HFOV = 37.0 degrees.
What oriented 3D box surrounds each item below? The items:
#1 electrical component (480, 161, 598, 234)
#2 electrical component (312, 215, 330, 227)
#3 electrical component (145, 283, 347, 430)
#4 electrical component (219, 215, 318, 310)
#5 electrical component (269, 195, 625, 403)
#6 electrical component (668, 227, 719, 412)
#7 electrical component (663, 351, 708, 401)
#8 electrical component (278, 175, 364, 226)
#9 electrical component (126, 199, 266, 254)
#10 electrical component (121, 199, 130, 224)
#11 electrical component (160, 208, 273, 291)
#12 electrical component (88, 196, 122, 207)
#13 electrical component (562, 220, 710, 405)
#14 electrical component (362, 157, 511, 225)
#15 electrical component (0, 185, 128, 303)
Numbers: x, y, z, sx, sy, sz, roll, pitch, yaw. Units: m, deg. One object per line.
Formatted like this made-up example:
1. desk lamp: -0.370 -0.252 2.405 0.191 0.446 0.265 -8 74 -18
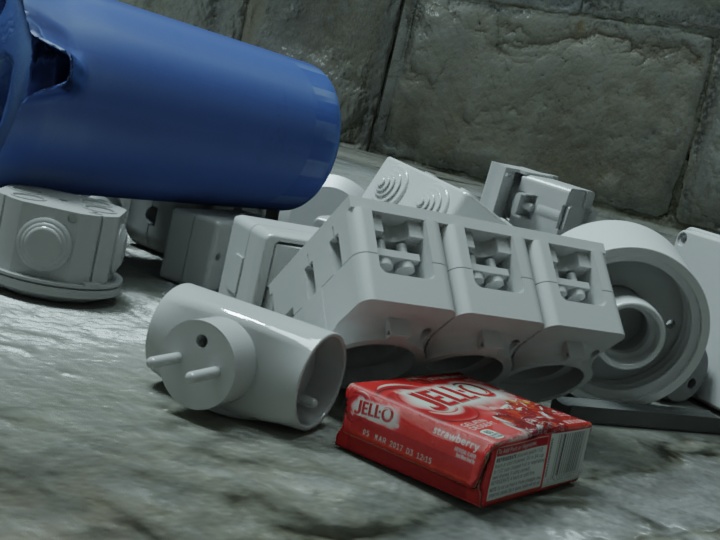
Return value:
1. electrical component: 0.107 -0.004 0.714 0.063 0.121 0.079 22 12 33
2. electrical component: 0.000 0.000 0.727 0.096 0.061 0.061 16 9 16
3. electrical component: -0.057 0.038 0.451 0.077 0.044 0.079 17 9 24
4. electrical component: -0.026 0.010 0.625 0.096 0.061 0.061 8 10 -28
5. electrical component: 0.043 0.024 0.533 0.150 0.061 0.089 9 -33 -28
6. electrical component: 0.253 0.036 0.724 0.056 0.108 0.109 13 8 -23
7. electrical component: 0.193 0.058 0.707 0.045 0.045 0.055 8 10 -33
8. electrical component: -0.023 -0.036 0.875 0.080 0.080 0.051 15 3 10
9. electrical component: -0.127 -0.040 0.821 0.059 0.053 0.095 20 11 37
10. electrical component: -0.195 -0.080 0.894 0.057 0.078 0.113 23 13 37
11. electrical component: -0.076 -0.009 0.720 0.076 0.047 0.083 17 9 25
12. electrical component: -0.194 -0.044 0.785 0.040 0.040 0.078 10 9 -23
13. electrical component: 0.152 0.030 0.633 0.108 0.108 0.060 13 15 -3
14. electrical component: 0.052 -0.018 0.634 0.100 0.048 0.100 33 0 -38
15. electrical component: -0.170 -0.015 0.599 0.080 0.051 0.080 13 9 -2
